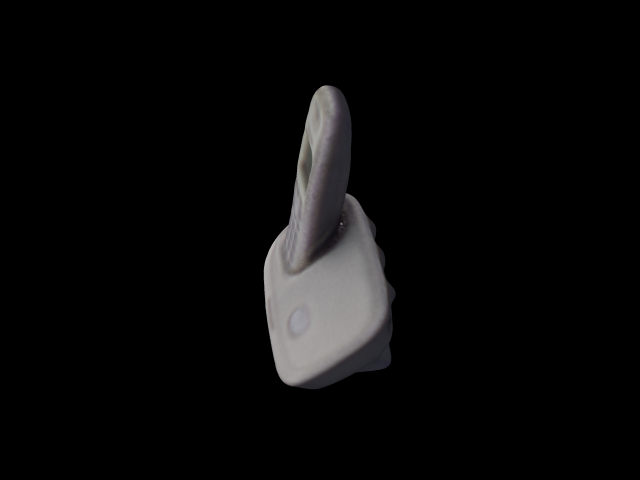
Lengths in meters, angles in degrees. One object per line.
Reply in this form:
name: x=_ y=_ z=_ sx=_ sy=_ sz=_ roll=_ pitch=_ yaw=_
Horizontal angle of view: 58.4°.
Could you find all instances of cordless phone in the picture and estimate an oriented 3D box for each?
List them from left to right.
cordless phone: x=0.004 y=0.001 z=0.400 sx=0.094 sy=0.185 sz=0.147 roll=-9 pitch=46 yaw=-8
